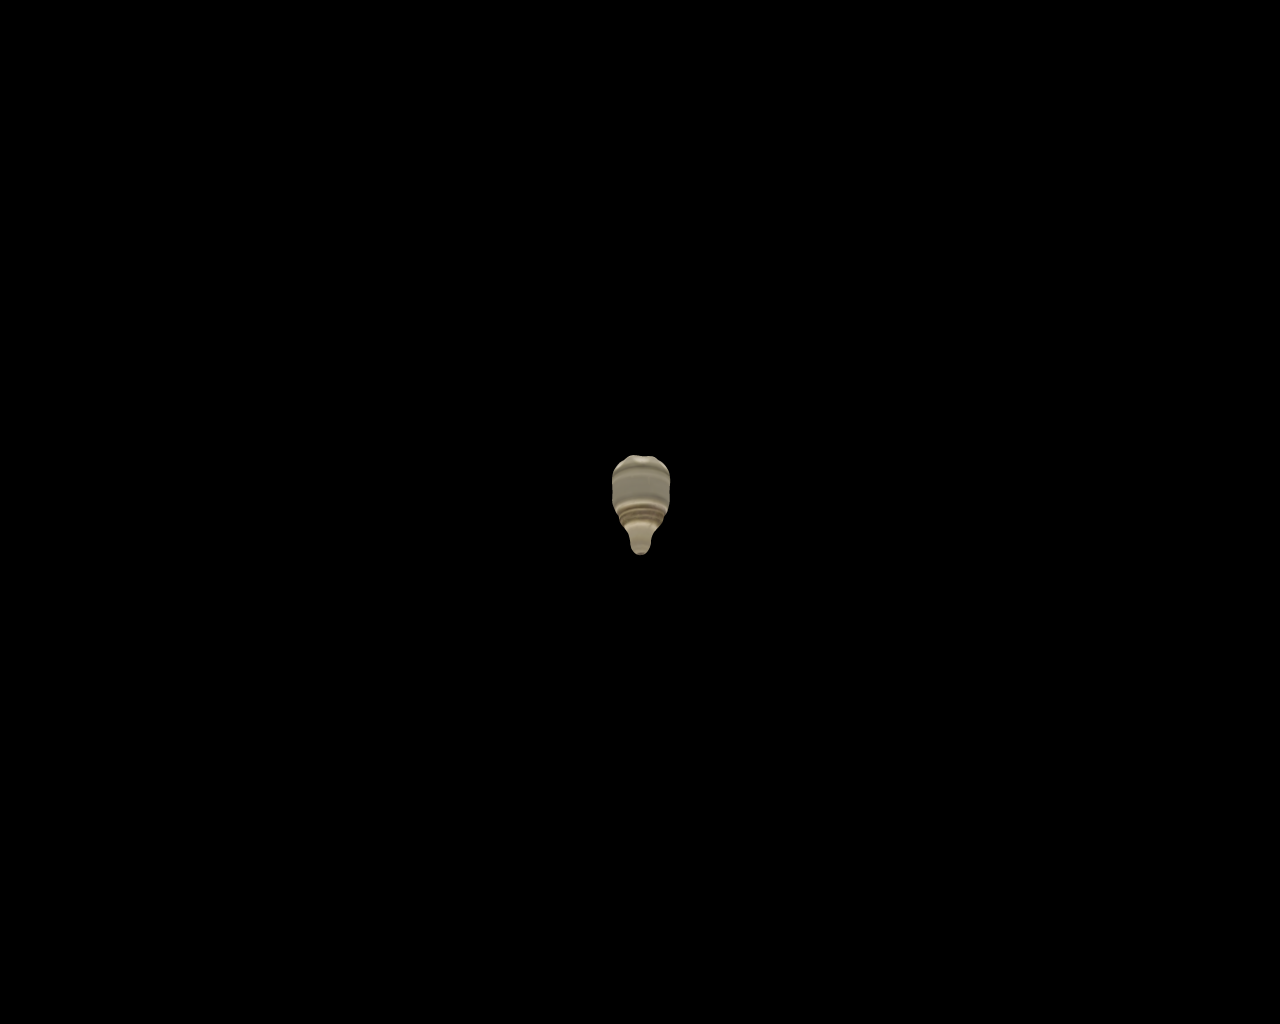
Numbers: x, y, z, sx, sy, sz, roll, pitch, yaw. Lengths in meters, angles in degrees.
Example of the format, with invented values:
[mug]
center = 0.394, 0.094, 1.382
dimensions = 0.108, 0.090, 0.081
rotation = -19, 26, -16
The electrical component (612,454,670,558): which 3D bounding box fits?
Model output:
[electrical component]
center = 0.001, -0.003, 0.650
dimensions = 0.035, 0.061, 0.035
rotation = 0, -23, 0
